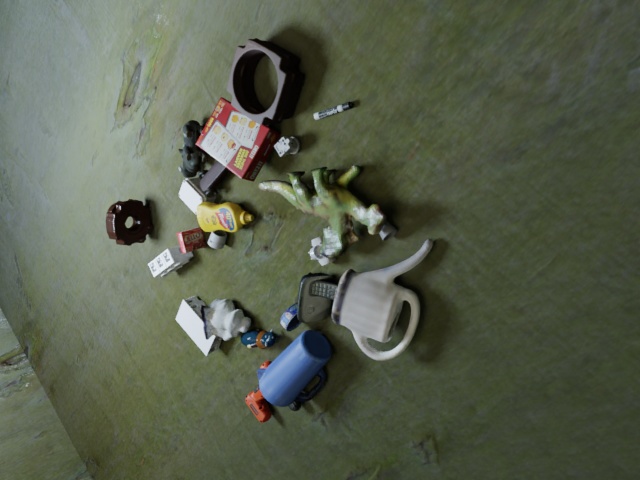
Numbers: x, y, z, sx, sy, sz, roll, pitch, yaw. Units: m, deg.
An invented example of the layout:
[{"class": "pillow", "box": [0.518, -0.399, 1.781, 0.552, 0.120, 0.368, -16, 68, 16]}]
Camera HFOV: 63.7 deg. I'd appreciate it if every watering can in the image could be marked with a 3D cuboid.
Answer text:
[{"class": "watering can", "box": [0.151, 0.134, 1.301, 0.225, 0.344, 0.105, 18, 14, 18]}]

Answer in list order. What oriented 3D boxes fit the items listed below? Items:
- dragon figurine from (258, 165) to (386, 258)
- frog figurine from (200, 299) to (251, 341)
[{"class": "dragon figurine", "box": [0.004, -0.068, 1.351, 0.408, 0.242, 0.123, -6, 5, 42]}, {"class": "frog figurine", "box": [-0.304, 0.263, 1.712, 0.159, 0.139, 0.121, -5, -17, 5]}]
